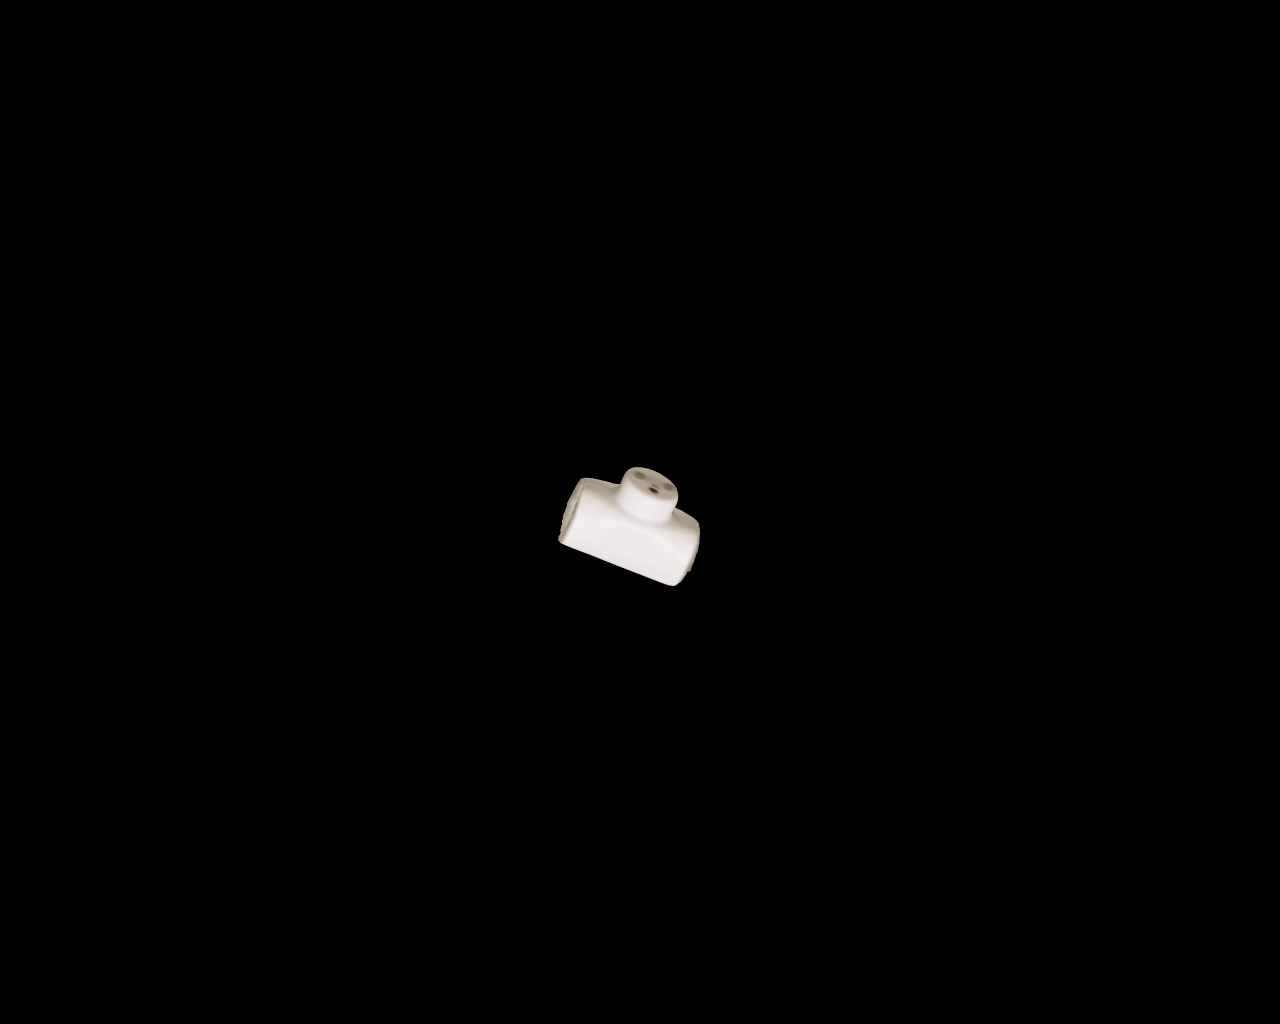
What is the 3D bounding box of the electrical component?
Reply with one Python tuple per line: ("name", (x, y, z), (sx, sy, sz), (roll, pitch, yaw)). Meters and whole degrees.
("electrical component", (0.001, -0.003, 0.650), (0.077, 0.079, 0.044), (22, 25, -10))
